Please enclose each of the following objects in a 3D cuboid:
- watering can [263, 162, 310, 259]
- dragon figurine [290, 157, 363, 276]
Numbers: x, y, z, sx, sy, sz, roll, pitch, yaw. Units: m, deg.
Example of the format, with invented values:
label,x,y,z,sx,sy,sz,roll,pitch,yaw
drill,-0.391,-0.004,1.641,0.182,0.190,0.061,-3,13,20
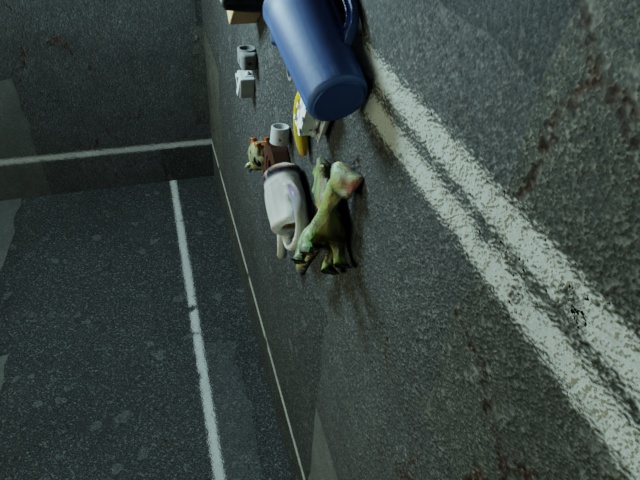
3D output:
label,x,y,z,sx,sy,sz,roll,pitch,yaw
watering can,-0.096,-0.073,1.381,0.343,0.104,0.227,133,128,-69
dragon figurine,0.003,-0.056,1.110,0.406,0.122,0.245,149,129,-71
